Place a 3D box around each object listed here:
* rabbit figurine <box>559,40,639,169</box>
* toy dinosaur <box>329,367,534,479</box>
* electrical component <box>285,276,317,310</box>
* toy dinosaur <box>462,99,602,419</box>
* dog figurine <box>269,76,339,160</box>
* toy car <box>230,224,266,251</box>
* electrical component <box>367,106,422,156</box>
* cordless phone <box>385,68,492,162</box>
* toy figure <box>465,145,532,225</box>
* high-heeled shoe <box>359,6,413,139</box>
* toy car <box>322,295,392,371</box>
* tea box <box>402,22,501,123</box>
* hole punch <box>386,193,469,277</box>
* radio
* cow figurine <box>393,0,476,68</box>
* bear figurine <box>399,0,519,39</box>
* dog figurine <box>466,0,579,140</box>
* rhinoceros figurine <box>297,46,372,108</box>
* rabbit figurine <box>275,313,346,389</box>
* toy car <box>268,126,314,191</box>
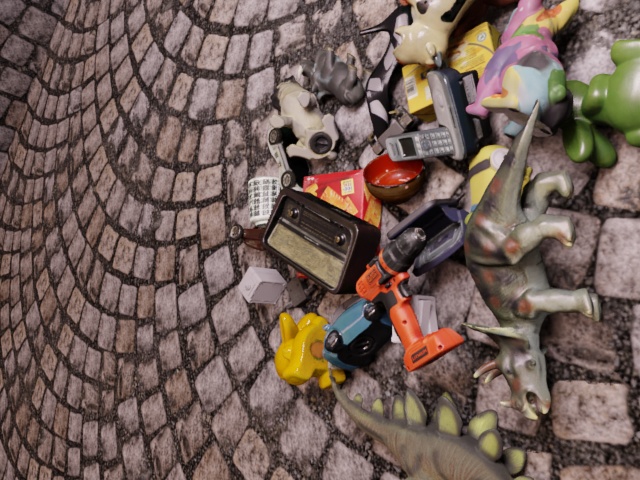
[{"bbox_3d":[0.400,-0.181,0.752,0.170,0.121,0.159,14,99,61],"label":"rabbit figurine"},{"bbox_3d":[0.184,0.343,0.852,0.472,0.105,0.198,14,85,34],"label":"toy dinosaur"},{"bbox_3d":[-0.047,0.109,1.152,0.094,0.021,0.063,-41,58,31],"label":"electrical component"},{"bbox_3d":[0.268,0.030,0.750,0.192,0.131,0.404,-13,94,31],"label":"toy dinosaur"},{"bbox_3d":[-0.029,-0.262,1.167,0.121,0.172,0.191,-26,25,10],"label":"dog figurine"},{"bbox_3d":[-0.117,-0.001,1.189,0.202,0.089,0.053,3,81,41],"label":"toy car"},{"bbox_3d":[0.135,-0.202,0.994,0.045,0.078,0.102,51,124,8],"label":"electrical component"},{"bbox_3d":[0.177,-0.201,0.896,0.184,0.089,0.146,-1,115,47],"label":"cordless phone"},{"bbox_3d":[0.274,-0.061,0.848,0.089,0.082,0.180,2,87,42],"label":"toy figure"},{"bbox_3d":[0.156,-0.316,1.028,0.145,0.086,0.248,-7,98,9],"label":"high-heeled shoe"},{"bbox_3d":[0.070,0.154,0.987,0.161,0.109,0.103,-49,36,15],"label":"toy car"},{"bbox_3d":[0.235,-0.284,0.928,0.170,0.068,0.098,-17,73,39],"label":"tea box"},{"bbox_3d":[0.192,-0.007,0.893,0.142,0.116,0.092,-44,72,33],"label":"hole punch"},{"bbox_3d":[-0.002,-0.003,0.997,0.230,0.073,0.131,30,105,39],"label":"radio"},{"bbox_3d":[0.190,-0.359,0.848,0.127,0.085,0.195,46,114,7],"label":"cow figurine"},{"bbox_3d":[0.254,-0.406,0.898,0.196,0.132,0.120,-9,103,45],"label":"bear figurine"},{"bbox_3d":[0.306,-0.263,0.763,0.191,0.108,0.219,-141,72,-79],"label":"dog figurine"},{"bbox_3d":[0.028,-0.342,1.132,0.191,0.073,0.112,43,122,36],"label":"rhinoceros figurine"},{"bbox_3d":[-0.043,0.224,1.073,0.173,0.122,0.162,-41,53,53],"label":"rabbit figurine"},{"bbox_3d":[-0.062,-0.170,1.175,0.056,0.073,0.202,-43,56,45],"label":"toy car"}]
